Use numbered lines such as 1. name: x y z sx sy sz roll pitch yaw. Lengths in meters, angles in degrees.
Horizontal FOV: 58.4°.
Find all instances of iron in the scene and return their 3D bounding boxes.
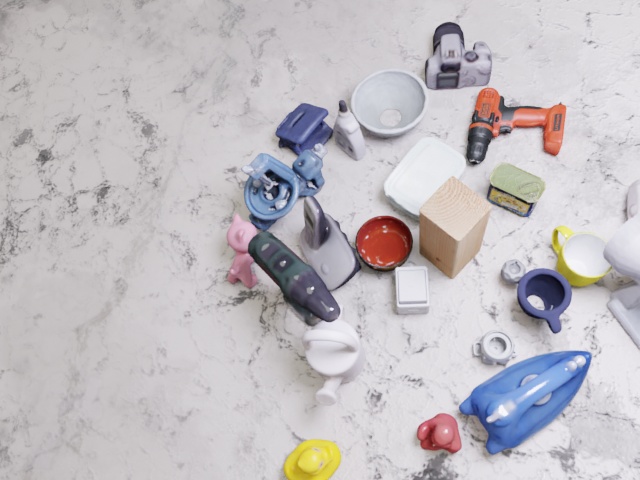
1. iron: 0.367 0.247 0.962 0.258 0.141 0.118 -33 67 -5

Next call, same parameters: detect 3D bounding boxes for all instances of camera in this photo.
1. camera: 0.301 -0.416 1.259 0.143 0.101 0.137 -2 68 9

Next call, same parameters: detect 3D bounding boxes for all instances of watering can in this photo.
1. watering can: 0.024 0.198 1.007 0.101 0.194 0.172 -17 67 2

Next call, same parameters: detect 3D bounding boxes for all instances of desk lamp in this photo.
1. desk lamp: 0.568 0.072 0.960 0.118 0.214 0.203 -28 67 -3

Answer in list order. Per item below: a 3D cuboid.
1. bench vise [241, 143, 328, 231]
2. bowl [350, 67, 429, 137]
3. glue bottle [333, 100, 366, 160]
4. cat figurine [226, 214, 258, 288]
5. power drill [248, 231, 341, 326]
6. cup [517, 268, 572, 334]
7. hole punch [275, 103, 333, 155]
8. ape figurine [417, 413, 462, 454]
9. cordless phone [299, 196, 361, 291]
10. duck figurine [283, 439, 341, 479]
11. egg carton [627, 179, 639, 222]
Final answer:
1. bench vise: -0.083 -0.135 1.143 0.121 0.220 0.207 26 75 18
2. bowl: 0.153 -0.286 1.244 0.167 0.075 0.167 -3 68 8
3. glue bottle: 0.056 -0.235 1.186 0.037 0.173 0.078 -42 68 -8
4. cat figurine: -0.157 0.019 1.149 0.067 0.118 0.128 8 70 13
5. power drill: -0.034 0.087 1.053 0.076 0.209 0.229 -44 68 -9
6. cup: 0.401 0.119 1.033 0.091 0.095 0.117 -14 67 3
7. hole punch: -0.040 -0.246 1.250 0.101 0.091 0.109 35 78 20
8. ape figurine: 0.208 0.333 0.980 0.077 0.092 0.076 37 78 20
9. cordless phone: 0.010 0.004 1.092 0.094 0.185 0.147 -32 67 -4
10. duck figurine: -0.017 0.387 0.997 0.104 0.086 0.077 -22 67 0
11. egg carton: 0.634 -0.046 1.075 0.107 0.069 0.150 6 69 11
